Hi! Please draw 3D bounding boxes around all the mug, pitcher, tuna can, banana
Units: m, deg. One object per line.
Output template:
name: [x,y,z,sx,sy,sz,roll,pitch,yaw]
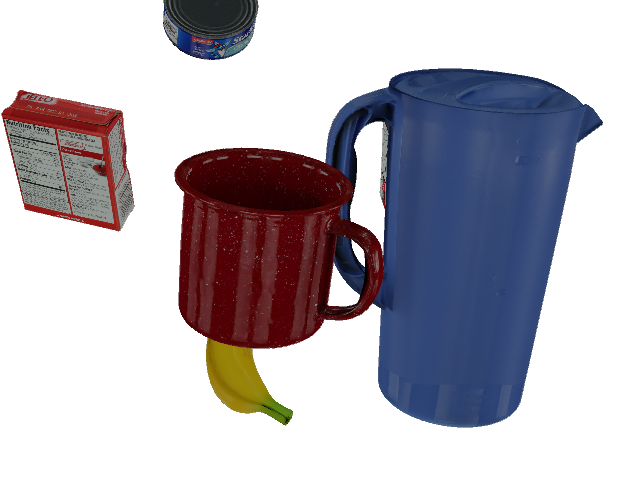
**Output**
mug: [-0.022,0.007,0.565,0.117,0.081,0.093,15,25,17]
pitcher: [0.093,0.004,0.756,0.149,0.243,0.144,18,24,31]
tuna can: [-0.101,-0.207,0.977,0.086,0.086,0.034,0,-32,-11]
banana: [-0.058,0.081,0.873,0.069,0.037,0.198,18,32,-12]

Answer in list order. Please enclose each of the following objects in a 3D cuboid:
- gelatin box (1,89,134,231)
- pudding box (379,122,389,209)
gelatin box: [-0.167,-0.053,0.715,0.073,0.089,0.030,12,46,10]
pudding box: [0.080,-0.057,0.985,0.039,0.090,0.113,-3,32,-5]
